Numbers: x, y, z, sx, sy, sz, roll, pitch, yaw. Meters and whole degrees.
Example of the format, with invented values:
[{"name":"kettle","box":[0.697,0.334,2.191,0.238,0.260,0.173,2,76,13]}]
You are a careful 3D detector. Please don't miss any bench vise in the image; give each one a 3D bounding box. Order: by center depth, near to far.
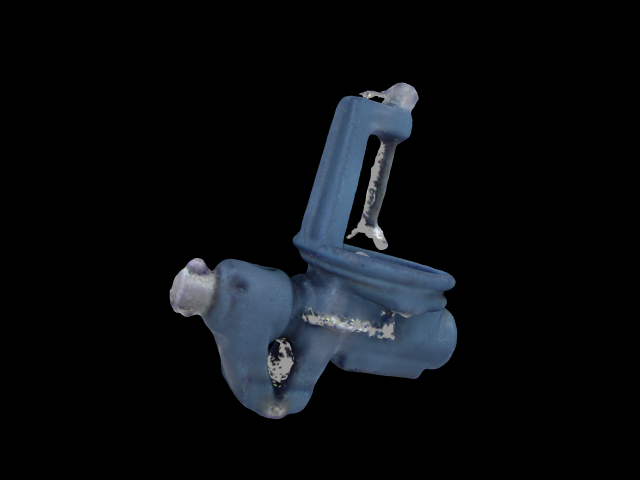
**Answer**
[{"name":"bench vise","box":[0.012,0.003,0.391,0.208,0.220,0.121,-9,14,-42]}]
